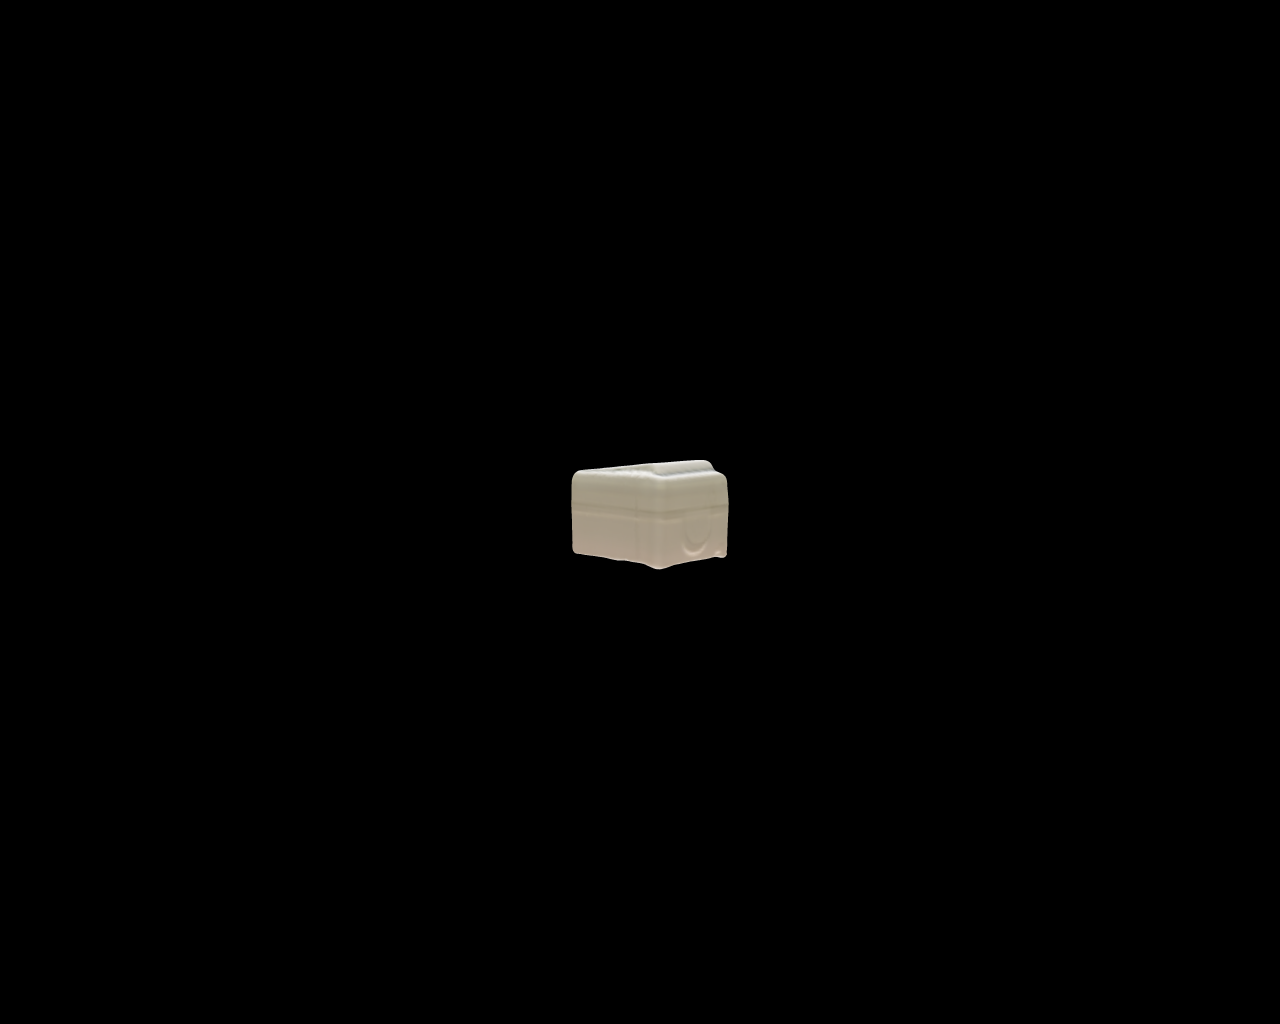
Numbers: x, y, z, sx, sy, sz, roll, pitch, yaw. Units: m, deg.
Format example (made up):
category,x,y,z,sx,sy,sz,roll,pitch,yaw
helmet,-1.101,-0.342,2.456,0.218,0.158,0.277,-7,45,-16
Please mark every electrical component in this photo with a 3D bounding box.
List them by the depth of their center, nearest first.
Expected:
category,x,y,z,sx,sy,sz,roll,pitch,yaw
electrical component,0.001,-0.003,0.650,0.062,0.061,0.096,-6,9,-43
